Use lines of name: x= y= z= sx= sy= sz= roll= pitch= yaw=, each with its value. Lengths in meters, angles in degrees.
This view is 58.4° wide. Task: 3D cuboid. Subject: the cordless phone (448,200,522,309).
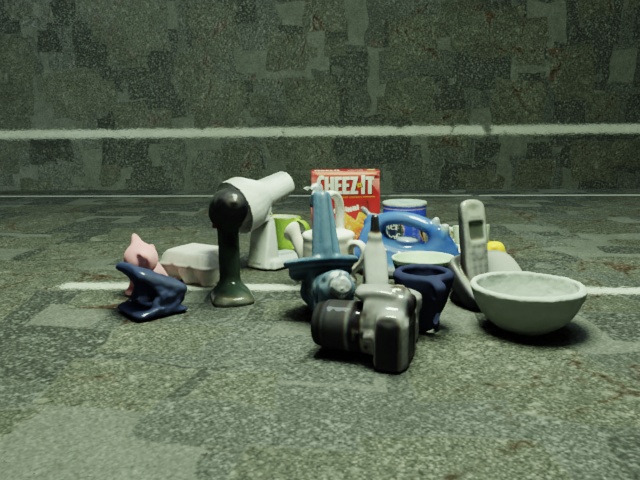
cordless phone: x=0.295 y=0.020 z=1.003 sx=0.148 sy=0.185 sz=0.093 roll=-8 pitch=13 yaw=-33

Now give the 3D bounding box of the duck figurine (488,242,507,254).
duck figurine: x=0.342 y=0.047 z=1.126 sx=0.077 sy=0.086 sz=0.105 roll=3 pitch=11 yaw=17

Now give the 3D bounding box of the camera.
camera: x=0.065 y=0.105 z=0.787 sx=0.136 sy=0.101 sz=0.143 roll=3 pitch=11 yaw=17

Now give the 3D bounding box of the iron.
iron: x=0.193 y=0.004 z=1.212 sx=0.257 sy=0.141 sz=0.119 roll=4 pitch=12 yaw=25

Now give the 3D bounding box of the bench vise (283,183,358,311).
bench vise: x=0.020 y=0.024 z=0.899 sx=0.122 sy=0.220 sz=0.206 roll=-7 pitch=12 yaw=-30

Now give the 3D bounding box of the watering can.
watering can: x=0.009 y=0.004 z=1.077 sx=0.172 sy=0.194 sz=0.101 roll=2 pitch=11 yaw=13

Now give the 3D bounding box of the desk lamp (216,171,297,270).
desk lamp: x=-0.125 y=-0.043 z=1.287 sx=0.117 sy=0.213 sz=0.204 roll=9 pitch=14 yaw=42

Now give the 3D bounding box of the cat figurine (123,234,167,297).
cat figurine: x=-0.335 y=0.044 z=1.093 sx=0.067 sy=0.118 sz=0.128 roll=0 pitch=11 yaw=1

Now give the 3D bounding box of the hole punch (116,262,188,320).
hole punch: x=-0.286 y=0.078 z=0.977 sx=0.101 sy=0.091 sz=0.108 roll=-10 pitch=14 yaw=-41

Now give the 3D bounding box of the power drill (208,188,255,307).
power drill: x=-0.161 y=0.008 z=1.028 sx=0.076 sy=0.208 sz=0.229 roll=-4 pitch=11 yaw=-15

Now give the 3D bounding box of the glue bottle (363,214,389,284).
glue bottle: x=0.087 y=0.045 z=0.912 sx=0.037 sy=0.173 sz=0.078 roll=-2 pitch=11 yaw=-6

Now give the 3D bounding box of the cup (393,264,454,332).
cup: x=0.160 y=0.093 z=0.863 sx=0.092 sy=0.095 sz=0.117 roll=-3 pitch=11 yaw=-12

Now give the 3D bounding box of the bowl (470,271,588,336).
bowl: x=0.312 y=0.101 z=0.869 sx=0.167 sy=0.075 sz=0.167 roll=-1 pitch=11 yaw=0

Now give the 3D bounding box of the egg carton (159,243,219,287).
egg carton: x=-0.251 y=0.050 z=1.186 sx=0.149 sy=0.069 sz=0.107 roll=5 pitch=12 yaw=29
